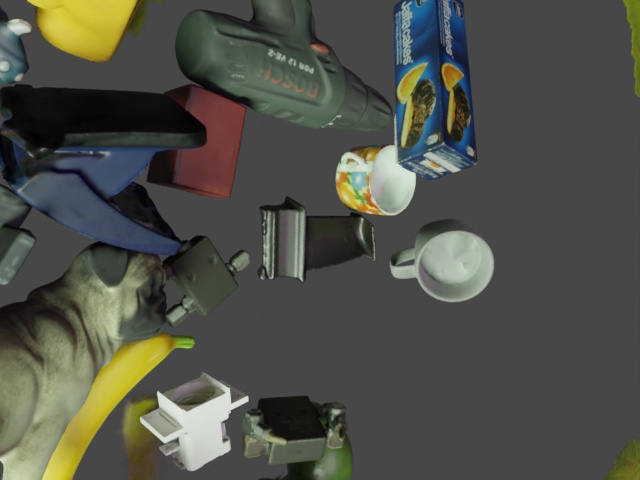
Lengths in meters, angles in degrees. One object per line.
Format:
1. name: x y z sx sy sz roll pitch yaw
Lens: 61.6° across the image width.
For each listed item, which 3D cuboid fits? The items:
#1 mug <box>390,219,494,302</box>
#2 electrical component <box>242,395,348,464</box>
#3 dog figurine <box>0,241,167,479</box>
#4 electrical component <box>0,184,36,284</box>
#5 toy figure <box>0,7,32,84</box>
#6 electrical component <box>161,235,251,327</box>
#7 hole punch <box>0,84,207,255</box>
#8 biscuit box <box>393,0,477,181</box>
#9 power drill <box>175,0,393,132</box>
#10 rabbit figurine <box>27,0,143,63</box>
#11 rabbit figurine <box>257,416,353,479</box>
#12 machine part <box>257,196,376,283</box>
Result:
1. mug: 0.136 0.018 0.620 0.107 0.110 0.080 -69 140 -72
2. electrical component: -0.021 0.167 0.487 0.102 0.078 0.045 5 114 -15
3. dog figurine: -0.186 0.063 0.323 0.172 0.121 0.190 83 31 -70
4. electrical component: -0.208 -0.002 0.309 0.047 0.119 0.075 36 75 -37
5. toy figure: -0.234 -0.157 0.308 0.154 0.064 0.058 51 26 -37
6. electrical component: -0.104 0.028 0.464 0.094 0.021 0.063 -41 119 -29
7. hole punch: -0.148 -0.048 0.354 0.116 0.142 0.092 -2 120 -32
8. biscuit box: 0.118 -0.169 0.564 0.062 0.059 0.202 17 65 -39
9. power drill: -0.016 -0.207 0.481 0.232 0.086 0.207 -5 105 -40
10. rabbit figurine: -0.175 -0.204 0.310 0.173 0.162 0.122 32 86 -20
11. rabbit figurine: -0.010 0.252 0.512 0.159 0.121 0.170 54 47 -23
12. machine part: -0.001 -0.002 0.537 0.139 0.039 0.084 -2 91 -38
